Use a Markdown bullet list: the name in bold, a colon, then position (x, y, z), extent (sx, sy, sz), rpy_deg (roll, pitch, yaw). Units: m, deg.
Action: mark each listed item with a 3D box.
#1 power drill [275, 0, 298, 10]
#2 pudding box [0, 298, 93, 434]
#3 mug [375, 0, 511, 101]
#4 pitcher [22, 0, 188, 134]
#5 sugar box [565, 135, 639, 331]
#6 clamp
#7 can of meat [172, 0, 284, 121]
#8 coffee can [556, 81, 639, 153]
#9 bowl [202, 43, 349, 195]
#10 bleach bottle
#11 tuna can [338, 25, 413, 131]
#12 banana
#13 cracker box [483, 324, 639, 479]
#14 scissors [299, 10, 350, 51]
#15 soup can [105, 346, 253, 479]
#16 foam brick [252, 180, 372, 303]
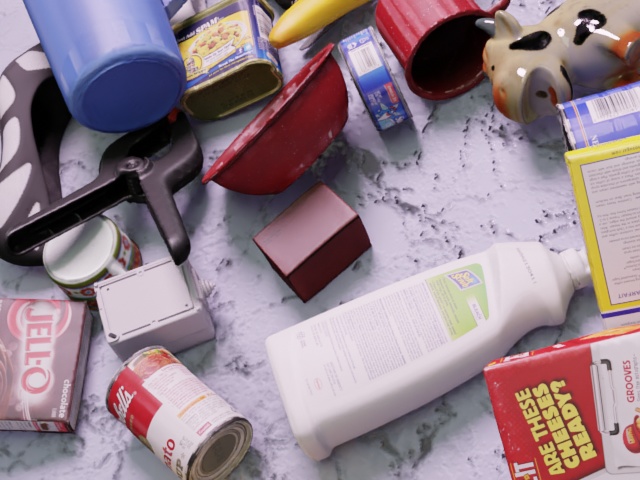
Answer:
- **power drill**: position (-0.005, -0.324, 1.050), extent (0.187, 0.057, 0.184), rpy_deg (-35, 57, -1)
- **pudding box**: position (-0.245, 0.105, 0.904), extent (0.090, 0.039, 0.113), rpy_deg (1, 64, 2)
- **mug**: position (0.108, -0.188, 0.917), extent (0.117, 0.093, 0.081), rpy_deg (-37, 52, 11)
- **pitcher**: position (-0.197, -0.222, 0.978), extent (0.149, 0.144, 0.243), rpy_deg (-46, 54, 32)
- **sugar box**: position (0.233, 0.016, 0.737), extent (0.093, 0.048, 0.176), rpy_deg (-12, 99, 12)
- **clamp**: position (-0.168, -0.048, 0.924), extent (0.165, 0.036, 0.210), rpy_deg (-1, 38, 12)
- **can of meat**: position (-0.087, -0.168, 0.988), extent (0.102, 0.057, 0.084), rpy_deg (-23, 58, 19)
- **coffee can**: position (0.258, -0.072, 0.795), extent (0.140, 0.102, 0.103), rpy_deg (-15, 59, 11)
- **bowl**: position (-0.026, -0.090, 0.903), extent (0.055, 0.162, 0.162), rpy_deg (43, 80, -9)
- **bleach bottle**: position (0.090, 0.072, 0.803), extent (0.251, 0.068, 0.102), rpy_deg (-23, 59, 4)
- **tuna can**: position (0.047, -0.138, 0.915), extent (0.034, 0.086, 0.086), rpy_deg (-25, 58, 7)
- **banana**: position (0.040, -0.231, 0.967), extent (0.198, 0.037, 0.069), rpy_deg (-25, 22, 5)
- **cracker box**: position (0.230, 0.133, 0.686), extent (0.214, 0.072, 0.164), rpy_deg (-15, 84, 11)
- **scissors**: position (0.069, -0.244, 1.005), extent (0.096, 0.016, 0.201), rpy_deg (24, 73, 28)
- **soup can**: position (-0.110, 0.138, 0.832), extent (0.102, 0.068, 0.068), rpy_deg (35, 78, 30)
- **foam brick**: position (-0.006, 0.001, 0.879), extent (0.078, 0.051, 0.053), rpy_deg (-40, 56, -5)
